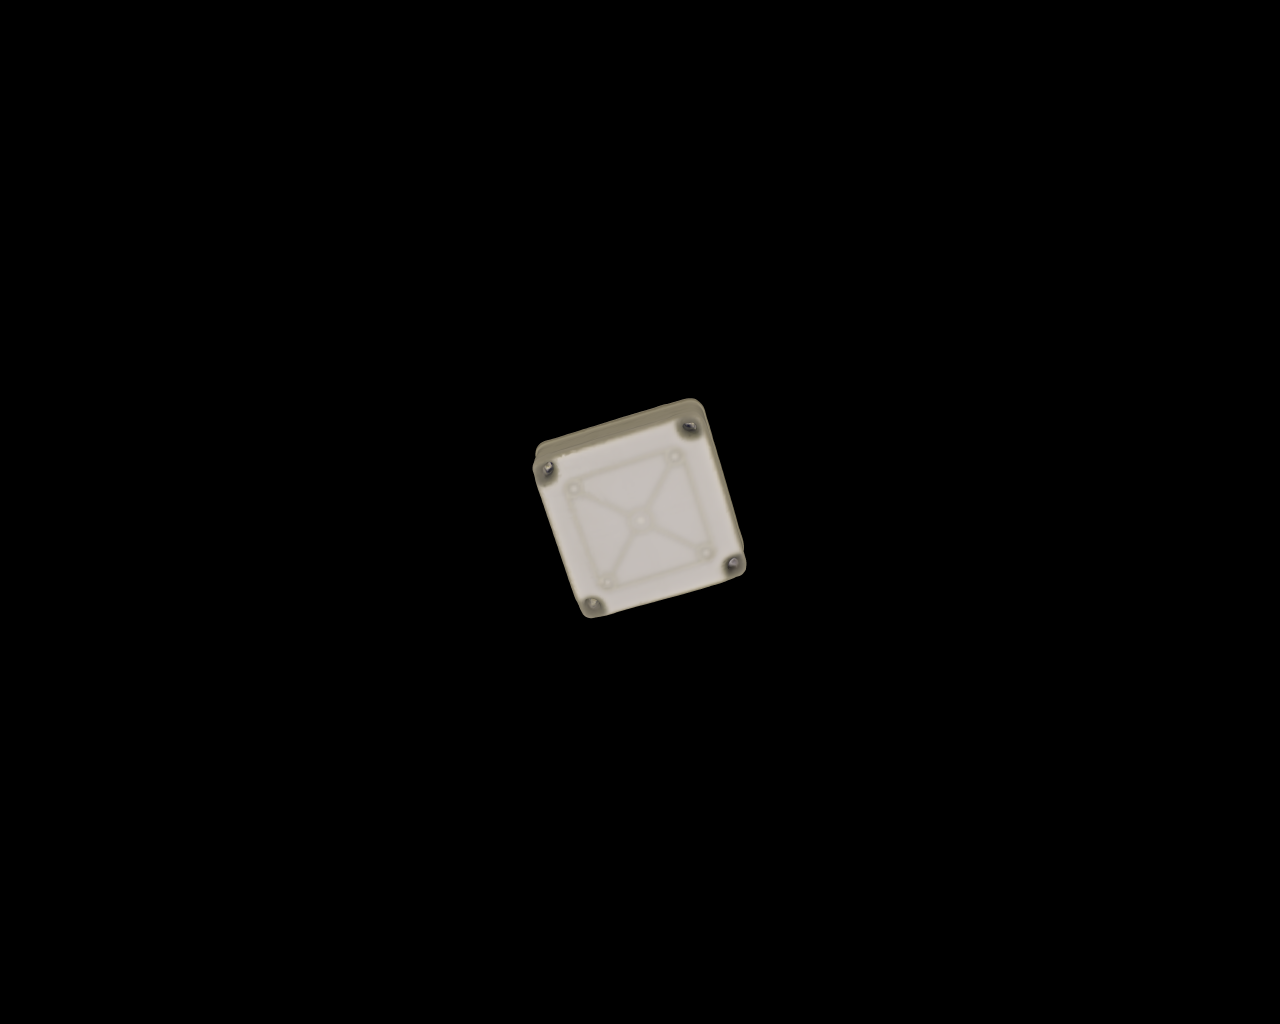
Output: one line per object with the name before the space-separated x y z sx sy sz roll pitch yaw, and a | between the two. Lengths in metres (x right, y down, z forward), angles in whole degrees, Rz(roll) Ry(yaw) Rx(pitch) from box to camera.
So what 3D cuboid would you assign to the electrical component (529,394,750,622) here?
electrical component | 0.001 -0.003 0.650 0.109 0.108 0.056 -17 16 5
